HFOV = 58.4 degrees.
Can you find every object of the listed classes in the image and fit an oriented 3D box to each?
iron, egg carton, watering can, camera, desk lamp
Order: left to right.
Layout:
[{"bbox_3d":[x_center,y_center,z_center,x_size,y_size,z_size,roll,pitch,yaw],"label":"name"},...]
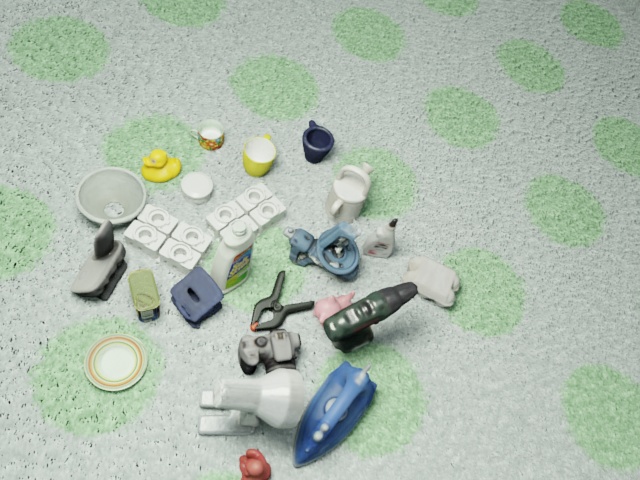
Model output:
[{"bbox_3d":[-0.146,0.339,1.187,0.203,0.213,0.118,3,60,-12],"label":"desk lamp"},{"bbox_3d":[-0.106,0.279,1.297,0.143,0.101,0.136,-5,62,-16],"label":"camera"},{"bbox_3d":[0.032,0.378,1.251,0.118,0.141,0.259,36,59,8],"label":"iron"},{"bbox_3d":[0.081,-0.138,1.524,0.101,0.194,0.173,16,59,-4],"label":"watering can"},{"bbox_3d":[0.293,0.108,1.509,0.150,0.069,0.107,26,58,2],"label":"egg carton"}]

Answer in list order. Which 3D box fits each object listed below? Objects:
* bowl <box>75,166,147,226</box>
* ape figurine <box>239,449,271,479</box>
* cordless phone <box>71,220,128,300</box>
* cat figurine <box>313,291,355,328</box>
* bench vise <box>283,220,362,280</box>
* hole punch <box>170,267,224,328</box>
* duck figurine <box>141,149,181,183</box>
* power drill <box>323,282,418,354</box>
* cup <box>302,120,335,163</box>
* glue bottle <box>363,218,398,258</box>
[{"bbox_3d":[-0.516,-0.096,1.424,0.167,0.074,0.167,6,60,-10],"label":"bowl"},{"bbox_3d":[-0.136,0.474,1.184,0.076,0.092,0.078,28,58,3],"label":"ape figurine"},{"bbox_3d":[-0.501,0.042,1.285,0.094,0.185,0.147,18,58,-3],"label":"cordless phone"},{"bbox_3d":[0.034,0.163,1.387,0.128,0.117,0.067,-27,70,-25],"label":"cat figurine"},{"bbox_3d":[0.012,0.015,1.405,0.207,0.219,0.121,7,60,-9],"label":"bench vise"},{"bbox_3d":[-0.288,0.134,1.340,0.101,0.091,0.108,-34,74,-27],"label":"hole punch"},{"bbox_3d":[-0.417,-0.204,1.503,0.105,0.086,0.077,-12,65,-20],"label":"duck figurine"},{"bbox_3d":[0.105,0.185,1.339,0.230,0.208,0.075,-22,68,-24],"label":"power drill"},{"bbox_3d":[-0.016,-0.274,1.636,0.092,0.095,0.117,-11,64,-19],"label":"cup"},{"bbox_3d":[0.168,-0.009,1.485,0.078,0.173,0.037,6,60,-10],"label":"glue bottle"}]
